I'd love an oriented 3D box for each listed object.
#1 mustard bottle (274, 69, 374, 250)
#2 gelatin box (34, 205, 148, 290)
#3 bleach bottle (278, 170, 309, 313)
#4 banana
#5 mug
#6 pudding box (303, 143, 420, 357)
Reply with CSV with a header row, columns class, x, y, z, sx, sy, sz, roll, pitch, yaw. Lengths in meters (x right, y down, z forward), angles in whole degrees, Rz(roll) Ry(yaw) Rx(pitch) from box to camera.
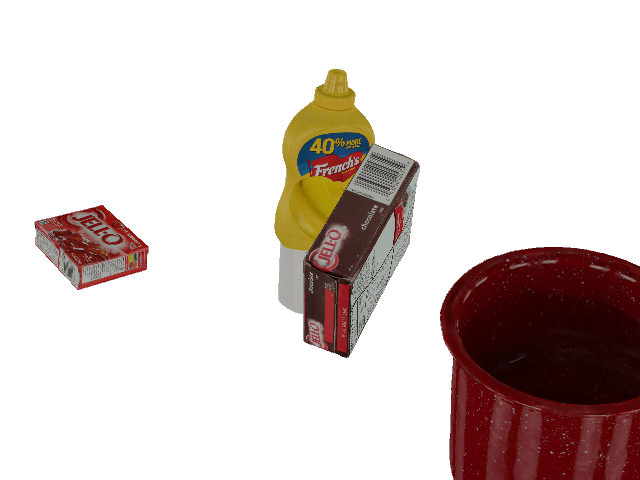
class,x,y,z,sx,sy,sz,roll,pitch,yaw
mustard bottle,0.007,-0.084,1.104,0.096,0.192,0.058,-4,30,-19
gelatin box,-0.214,0.004,0.995,0.073,0.030,0.089,-17,40,-36
bleach bottle,0.002,-0.039,1.315,0.102,0.251,0.068,-8,22,-31
banana,0.003,-0.024,0.905,0.037,0.069,0.198,-41,14,8
mug,0.103,0.063,0.406,0.117,0.081,0.093,7,37,13
pudding box,0.026,0.007,0.704,0.039,0.113,0.090,22,-35,15
